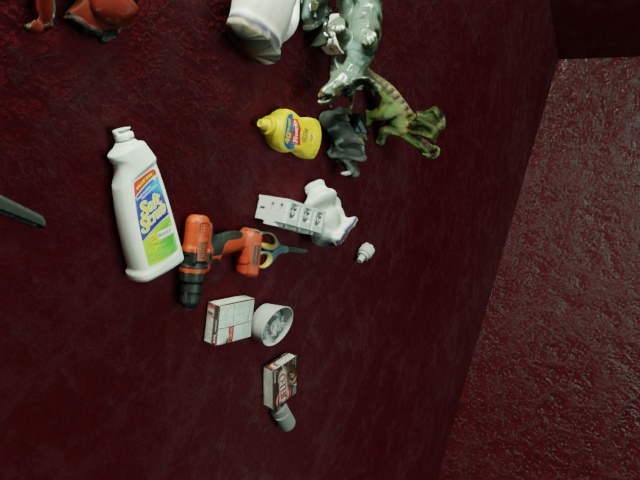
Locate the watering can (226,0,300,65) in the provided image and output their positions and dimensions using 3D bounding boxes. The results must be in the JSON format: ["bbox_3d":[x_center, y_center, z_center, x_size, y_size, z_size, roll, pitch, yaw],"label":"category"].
[{"bbox_3d":[-0.120,-0.480,0.979,0.344,0.104,0.226,36,67,-68],"label":"watering can"}]

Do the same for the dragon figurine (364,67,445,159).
[{"bbox_3d":[0.241,-0.362,1.435,0.124,0.244,0.402,-59,142,-19],"label":"dragon figurine"}]

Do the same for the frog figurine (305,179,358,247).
[{"bbox_3d":[0.004,-0.066,1.306,0.159,0.121,0.139,47,63,-7],"label":"frog figurine"}]
